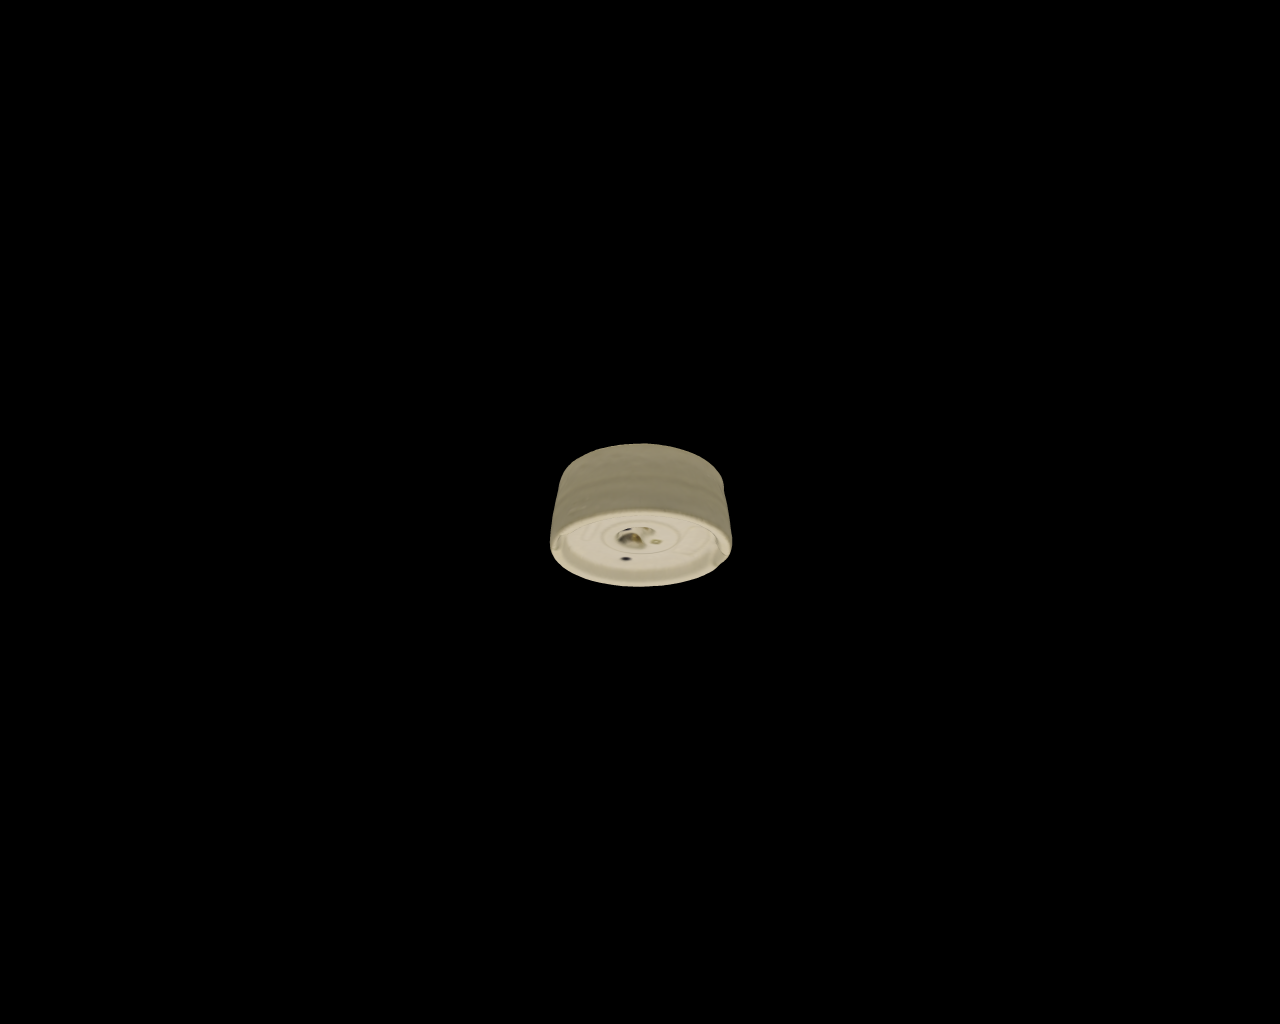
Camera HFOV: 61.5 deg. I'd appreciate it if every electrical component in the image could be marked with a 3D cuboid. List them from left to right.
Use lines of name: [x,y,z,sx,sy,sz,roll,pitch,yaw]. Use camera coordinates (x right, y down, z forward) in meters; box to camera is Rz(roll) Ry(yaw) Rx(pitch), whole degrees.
electrical component: [0.001,-0.003,0.650,0.108,0.060,0.108,0,-27,0]
